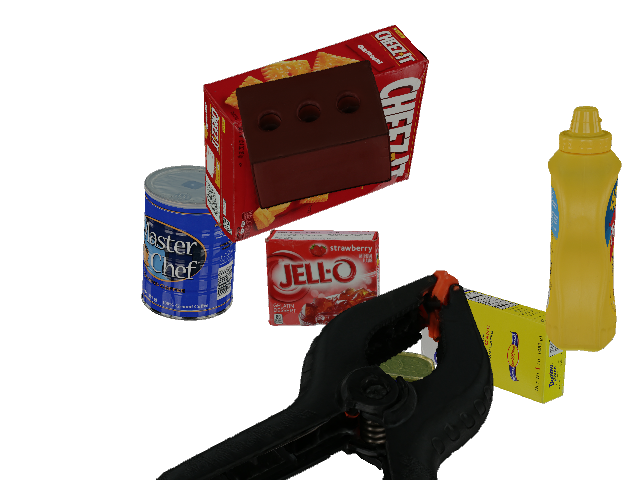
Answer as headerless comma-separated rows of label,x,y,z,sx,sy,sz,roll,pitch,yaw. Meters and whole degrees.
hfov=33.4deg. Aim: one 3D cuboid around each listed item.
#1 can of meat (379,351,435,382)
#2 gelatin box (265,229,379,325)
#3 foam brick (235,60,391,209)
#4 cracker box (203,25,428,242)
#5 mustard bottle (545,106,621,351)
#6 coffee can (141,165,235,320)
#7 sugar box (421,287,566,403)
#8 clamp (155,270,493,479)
can of meat,0.053,0.152,1.025,0.102,0.084,0.057,8,17,-1
gelatin box,0.002,0.030,0.846,0.089,0.073,0.030,1,17,9
foam brick,-0.004,-0.059,0.595,0.078,0.053,0.051,-13,-27,0
cracker box,-0.006,-0.102,1.050,0.213,0.164,0.072,-20,53,-22
mustard bottle,0.213,-0.013,0.869,0.058,0.192,0.096,2,18,16
coffee can,-0.142,0.002,1.165,0.103,0.140,0.103,5,26,-3
sugar box,0.191,0.112,1.200,0.177,0.093,0.048,14,18,43
clamp,0.028,0.078,0.420,0.120,0.039,0.171,29,51,21
